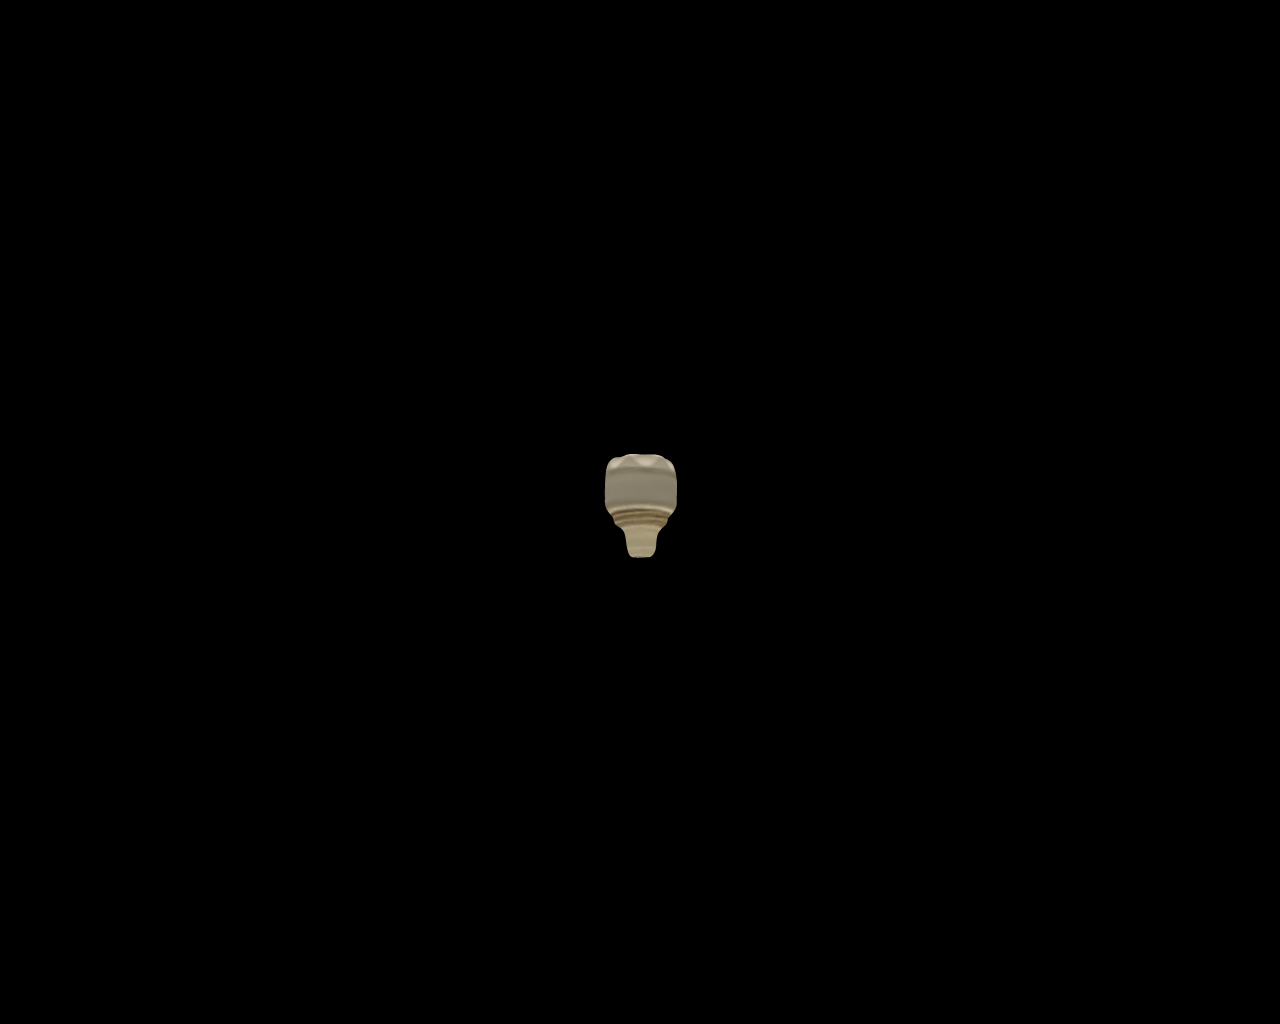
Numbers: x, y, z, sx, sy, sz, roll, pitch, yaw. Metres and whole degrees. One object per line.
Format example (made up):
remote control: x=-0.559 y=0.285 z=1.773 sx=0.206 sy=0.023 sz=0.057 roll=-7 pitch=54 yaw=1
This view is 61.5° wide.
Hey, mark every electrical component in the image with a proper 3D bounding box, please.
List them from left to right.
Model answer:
electrical component: x=0.001 y=-0.003 z=0.650 sx=0.043 sy=0.062 sz=0.043 roll=0 pitch=-9 yaw=0
